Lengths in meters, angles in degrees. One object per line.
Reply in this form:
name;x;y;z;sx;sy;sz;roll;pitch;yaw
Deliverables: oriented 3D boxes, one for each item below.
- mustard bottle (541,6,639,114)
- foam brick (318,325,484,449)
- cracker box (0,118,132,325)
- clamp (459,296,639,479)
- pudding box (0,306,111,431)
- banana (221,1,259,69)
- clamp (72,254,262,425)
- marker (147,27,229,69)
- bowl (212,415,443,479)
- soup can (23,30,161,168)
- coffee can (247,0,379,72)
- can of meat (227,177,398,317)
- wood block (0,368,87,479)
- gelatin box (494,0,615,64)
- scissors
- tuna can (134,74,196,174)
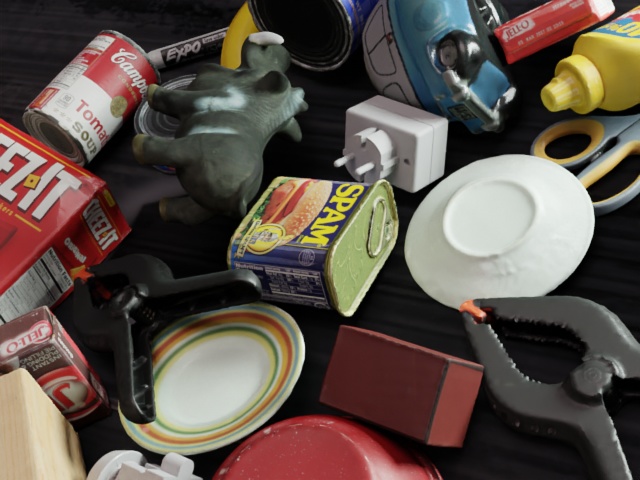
mustard bottle;0.239;-0.139;0.755;0.191;0.058;0.096;-28;24;-12
foam brick;0.048;0.087;0.635;0.078;0.052;0.051;15;88;35
cracker box;-0.277;0.012;0.802;0.164;0.072;0.213;29;65;27
clamp;0.172;0.083;0.618;0.164;0.036;0.210;-41;47;-11
pudding box;-0.207;0.102;0.699;0.113;0.090;0.039;-24;45;-1
banana;-0.038;-0.185;0.922;0.069;0.037;0.197;29;60;-8
clamp;-0.113;0.045;0.726;0.120;0.039;0.172;-39;38;-12
marker;-0.121;-0.168;0.948;0.121;0.020;0.020;-16;48;6
bowl;-0.008;0.158;0.607;0.162;0.055;0.162;-10;48;11
soup can;-0.192;-0.118;0.897;0.069;0.068;0.102;20;60;32
coffee can;0.021;-0.220;0.878;0.103;0.103;0.140;19;53;31
can of meat;-0.005;0.001;0.731;0.084;0.057;0.102;6;41;28
wood block;-0.179;0.191;0.614;0.091;0.090;0.206;-24;47;-2
gelatin box;0.175;-0.164;0.792;0.073;0.030;0.089;-23;6;26
scissors;0.231;-0.093;0.765;0.096;0.016;0.201;29;64;36
tuna can;-0.108;-0.096;0.872;0.086;0.033;0.086;-10;48;11
